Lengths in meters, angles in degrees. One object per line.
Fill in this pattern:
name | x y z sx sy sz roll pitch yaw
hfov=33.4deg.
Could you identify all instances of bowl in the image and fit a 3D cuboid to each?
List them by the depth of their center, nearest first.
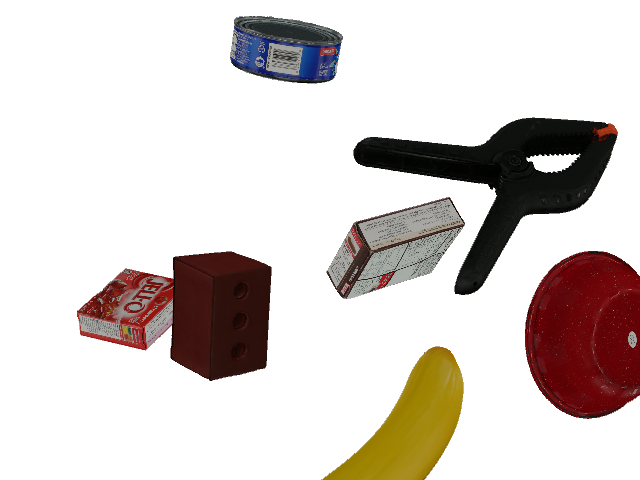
bowl | 0.273 0.091 1.002 0.161 0.162 0.055 0 0 -27

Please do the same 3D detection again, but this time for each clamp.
clamp | 0.151 -0.042 0.840 0.209 0.165 0.036 -15 -37 -15

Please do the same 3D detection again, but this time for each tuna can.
tuna can | -0.027 -0.149 0.833 0.086 0.034 0.086 8 21 -3

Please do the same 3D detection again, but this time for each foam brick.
foam brick | -0.071 0.052 0.761 0.052 0.078 0.051 -8 17 -39

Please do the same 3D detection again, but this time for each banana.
banana | 0.030 0.118 0.589 0.070 0.037 0.197 19 41 41

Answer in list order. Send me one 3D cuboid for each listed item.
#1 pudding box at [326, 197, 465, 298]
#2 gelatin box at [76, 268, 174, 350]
pudding box | 0.072 0.007 1.023 0.113 0.039 0.090 -17 -27 -29
gelatin box | -0.175 0.063 1.010 0.073 0.030 0.089 11 31 21
